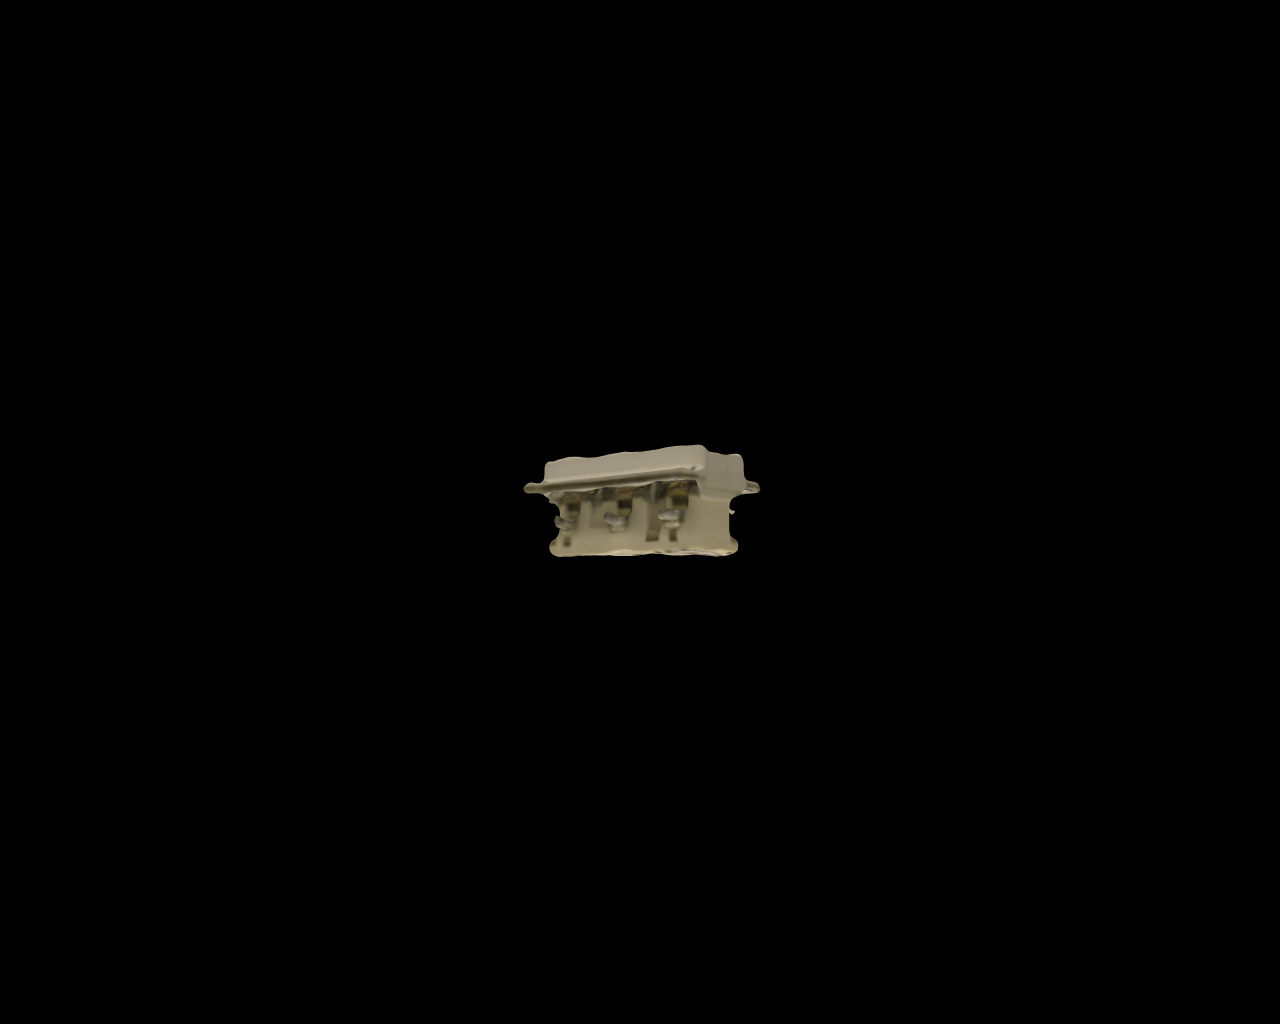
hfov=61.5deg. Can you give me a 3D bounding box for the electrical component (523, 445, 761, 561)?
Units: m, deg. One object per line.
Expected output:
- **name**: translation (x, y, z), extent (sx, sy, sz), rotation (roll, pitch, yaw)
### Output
- **electrical component**: translation (0.001, -0.003, 0.650), extent (0.121, 0.063, 0.079), rotation (-3, -5, 37)
